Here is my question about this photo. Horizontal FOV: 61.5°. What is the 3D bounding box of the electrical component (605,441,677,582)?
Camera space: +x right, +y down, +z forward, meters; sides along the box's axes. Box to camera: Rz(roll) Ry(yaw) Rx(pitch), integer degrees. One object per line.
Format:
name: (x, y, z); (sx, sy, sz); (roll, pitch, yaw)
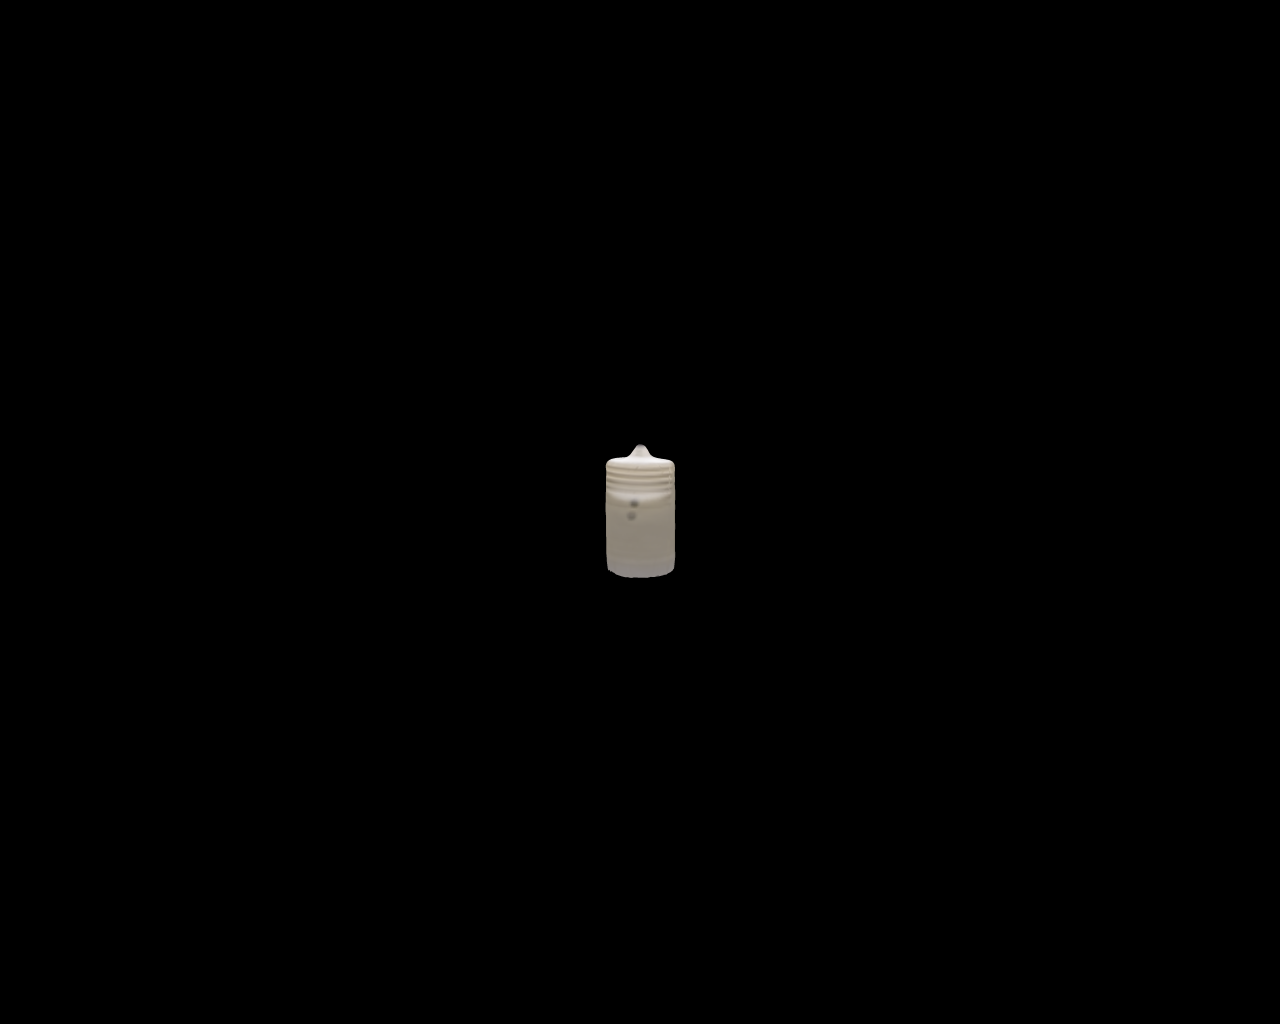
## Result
electrical component: (0.001, -0.003, 0.650); (0.043, 0.080, 0.043); (0, 12, 0)
